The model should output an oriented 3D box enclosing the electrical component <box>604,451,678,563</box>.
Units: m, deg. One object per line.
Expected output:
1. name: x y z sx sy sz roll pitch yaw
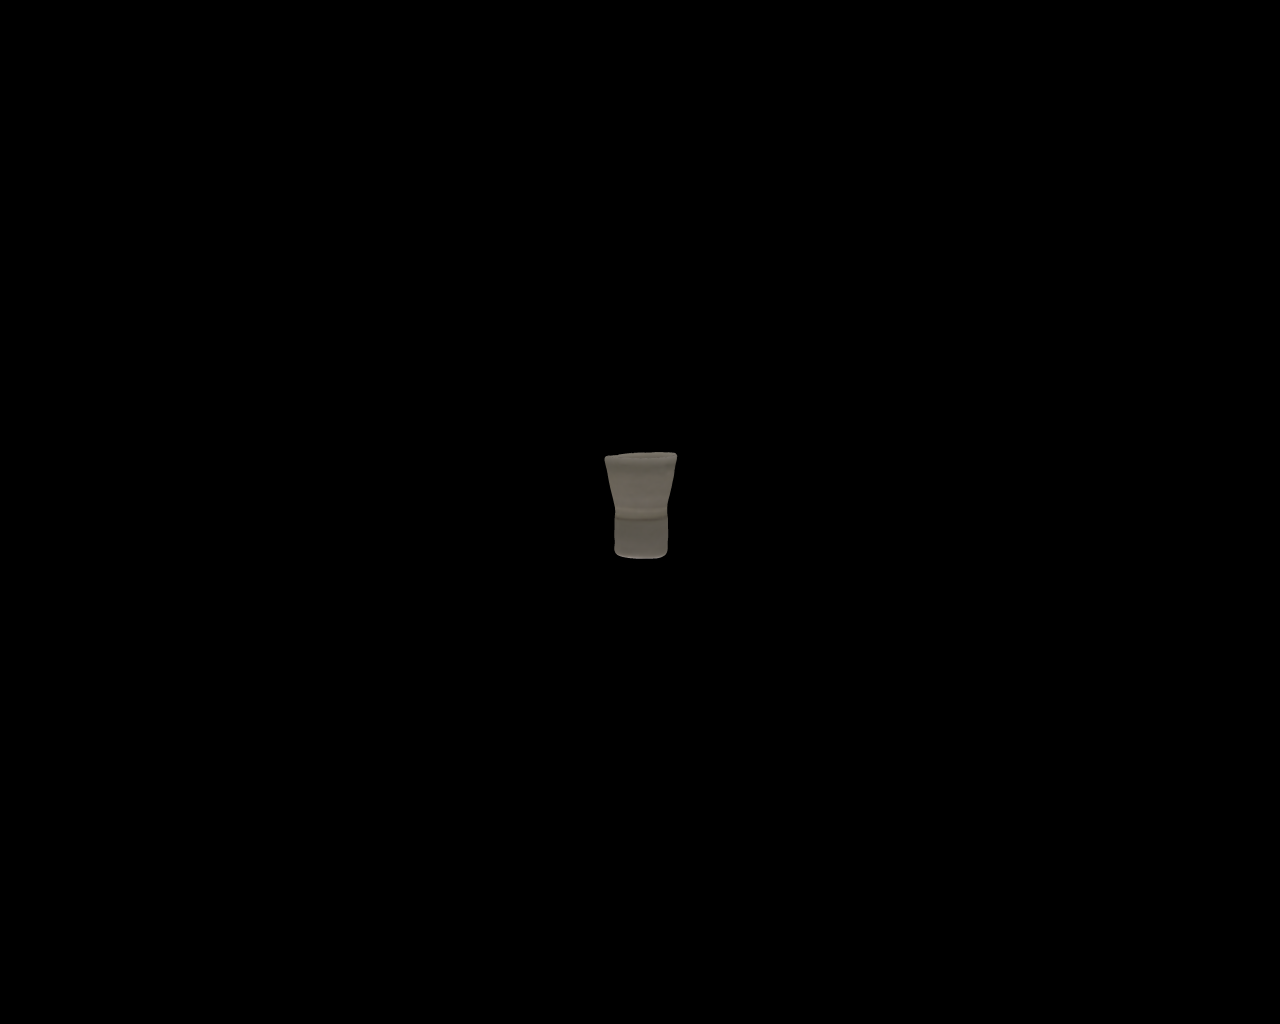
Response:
1. electrical component: 0.001 -0.003 0.650 0.044 0.065 0.044 0 8 0
